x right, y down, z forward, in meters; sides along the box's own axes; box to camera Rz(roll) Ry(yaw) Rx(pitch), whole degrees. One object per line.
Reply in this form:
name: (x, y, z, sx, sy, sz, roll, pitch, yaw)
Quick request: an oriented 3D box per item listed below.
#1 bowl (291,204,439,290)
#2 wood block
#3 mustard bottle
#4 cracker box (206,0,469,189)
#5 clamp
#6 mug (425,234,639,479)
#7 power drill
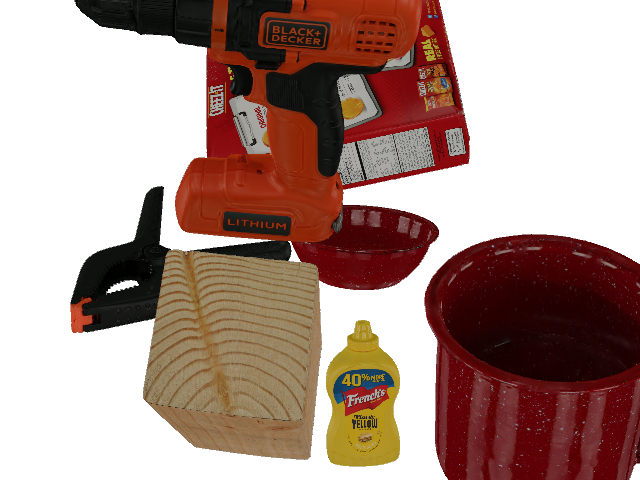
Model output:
bowl: (0.040, 0.010, 1.098, 0.162, 0.055, 0.162, 2, 17, -1)
wood block: (-0.048, 0.082, 0.686, 0.090, 0.091, 0.206, 6, -17, 3)
mustard bottle: (0.055, 0.197, 1.390, 0.096, 0.192, 0.058, -1, 15, -3)
cracker box: (0.012, -0.120, 0.927, 0.214, 0.164, 0.072, -12, -41, 8)
clamp: (-0.151, 0.017, 0.953, 0.165, 0.036, 0.209, 27, 39, 31)
mug: (0.098, 0.058, 0.419, 0.117, 0.081, 0.093, 8, 37, 14)
power drill: (-0.046, -0.081, 0.615, 0.184, 0.057, 0.188, 5, -41, -3)
